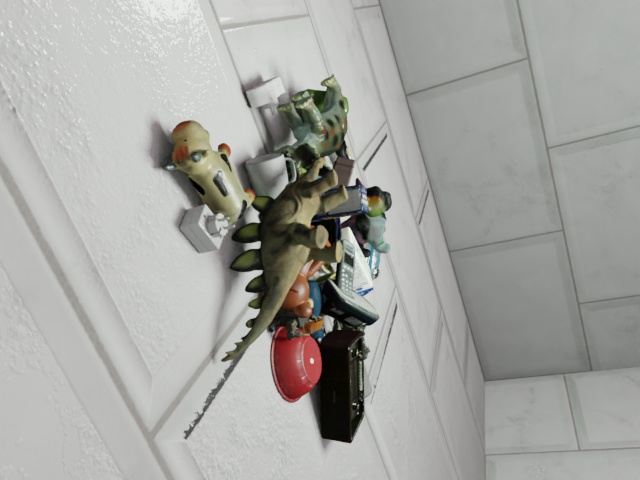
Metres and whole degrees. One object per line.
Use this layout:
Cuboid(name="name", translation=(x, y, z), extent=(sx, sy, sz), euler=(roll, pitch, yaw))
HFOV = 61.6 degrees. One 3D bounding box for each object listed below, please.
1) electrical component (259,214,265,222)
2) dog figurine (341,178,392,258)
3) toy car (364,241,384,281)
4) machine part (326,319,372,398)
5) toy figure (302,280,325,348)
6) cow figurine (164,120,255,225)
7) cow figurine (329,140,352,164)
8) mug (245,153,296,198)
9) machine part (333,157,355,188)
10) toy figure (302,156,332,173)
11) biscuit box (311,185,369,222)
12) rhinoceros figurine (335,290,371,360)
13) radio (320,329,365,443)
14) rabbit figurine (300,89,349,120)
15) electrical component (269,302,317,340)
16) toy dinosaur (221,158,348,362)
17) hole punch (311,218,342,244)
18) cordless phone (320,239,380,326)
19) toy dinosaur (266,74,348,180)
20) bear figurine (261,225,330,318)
Cuboid(name="electrical component", translation=(-0.106, -0.036, 1.150), extent=(0.094, 0.021, 0.063), euler=(-59, 132, -59))
Cuboid(name="dog figurine", translation=(0.106, -0.058, 1.434), extent=(0.219, 0.192, 0.108), euler=(65, 18, -45))
Cuboid(name="toy car", translation=(0.116, 0.044, 1.568), extent=(0.103, 0.109, 0.161), euler=(26, 63, -36))
Cuboid(name="machine part", translation=(0.071, 0.306, 1.329), extent=(0.079, 0.079, 0.243), euler=(-39, 113, -66))
Cuboid(name="toy figure", translation=(-0.019, 0.168, 1.209), extent=(0.064, 0.058, 0.154), euler=(-9, 92, -58))
Cuboid(name="cow figurine", translation=(-0.190, -0.110, 0.909), extent=(0.127, 0.086, 0.194), euler=(-80, 150, -56))
Cuboid(name="cow figurine", translation=(0.037, -0.277, 1.530), extent=(0.068, 0.098, 0.167), euler=(1, 78, -61))
Cuboid(name="mug", translation=(-0.098, -0.124, 1.129), extent=(0.109, 0.081, 0.107), euler=(-24, 114, -39))
Cuboid(name="machine part", translation=(0.048, -0.137, 1.436), extent=(0.179, 0.056, 0.179), euler=(9, 96, -89))
Cuboid(name="toy figure", translation=(-0.027, -0.157, 1.332), extent=(0.180, 0.089, 0.082), euler=(-61, 176, -47))
Cuboid(name="biscuit box", translation=(0.004, -0.075, 1.196), extent=(0.063, 0.203, 0.059), euler=(3, 80, -69))
Cuboid(name="rhinoceros figurine", translation=(0.080, 0.226, 1.412), extent=(0.112, 0.073, 0.190), euler=(0, 76, -79))
Cuboid(name="radio", translation=(0.053, 0.323, 1.218), extent=(0.131, 0.073, 0.229), euler=(-26, 118, -68))
Cuboid(name="rabbit figurine", translation=(-0.001, -0.308, 1.438), extent=(0.159, 0.121, 0.170), euler=(0, 94, -64))
Cuboid(name="electrical component", translation=(-0.051, 0.165, 1.101), extent=(0.102, 0.078, 0.045), euler=(-53, 132, -63))
Cuboid(name="toy dinosaur", translation=(-0.062, 0.007, 0.995), extent=(0.104, 0.199, 0.471), euler=(57, 35, -40))
Cuboid(name="hole punch", translation=(-0.003, -0.004, 1.274), extent=(0.092, 0.116, 0.142), euler=(60, 27, -54))
Cuboid(name="cordless phone", translation=(0.078, 0.101, 1.275), extent=(0.146, 0.089, 0.184), euler=(31, 54, -34))
Cuboid(name="toy dinosaur", translation=(0.003, -0.265, 1.281), extent=(0.405, 0.131, 0.192), euler=(-50, 124, -48))
Cuboid(name="bear figurine", translation=(-0.046, 0.069, 1.124), extent=(0.132, 0.120, 0.196), euler=(89, 13, -71))
